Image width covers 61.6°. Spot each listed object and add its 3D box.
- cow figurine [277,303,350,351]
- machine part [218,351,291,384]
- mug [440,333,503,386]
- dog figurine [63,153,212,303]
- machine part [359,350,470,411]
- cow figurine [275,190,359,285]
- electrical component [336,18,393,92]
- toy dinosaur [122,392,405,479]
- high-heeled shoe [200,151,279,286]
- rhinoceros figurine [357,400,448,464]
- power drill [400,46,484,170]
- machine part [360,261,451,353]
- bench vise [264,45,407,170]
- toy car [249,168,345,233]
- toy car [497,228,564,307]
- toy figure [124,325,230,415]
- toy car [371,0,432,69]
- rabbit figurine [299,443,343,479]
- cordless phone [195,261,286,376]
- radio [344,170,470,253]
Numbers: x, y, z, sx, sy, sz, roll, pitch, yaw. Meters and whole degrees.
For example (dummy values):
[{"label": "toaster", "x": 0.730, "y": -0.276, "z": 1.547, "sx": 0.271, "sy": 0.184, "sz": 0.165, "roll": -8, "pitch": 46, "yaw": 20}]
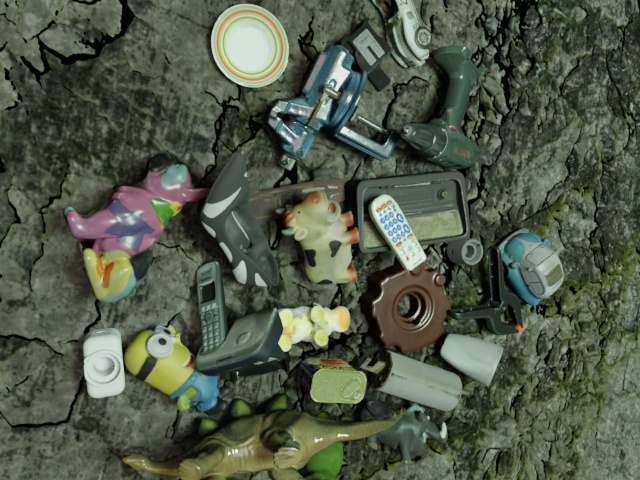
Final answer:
[{"label": "cow figurine", "x": -0.032, "y": 0.147, "z": 0.933, "sx": 0.167, "sy": 0.098, "sz": 0.068, "roll": -1, "pitch": 87, "yaw": -38}, {"label": "machine part", "x": -0.119, "y": 0.203, "z": 0.920, "sx": 0.139, "sy": 0.039, "sz": 0.084, "roll": 1, "pitch": 90, "yaw": -8}, {"label": "mug", "x": 0.295, "y": 0.224, "z": 1.054, "sx": 0.107, "sy": 0.109, "sz": 0.080, "roll": 23, "pitch": 92, "yaw": 22}, {"label": "dog figurine", "x": -0.261, "y": -0.024, "z": 0.818, "sx": 0.219, "sy": 0.108, "sz": 0.191, "roll": -21, "pitch": 101, "yaw": -20}, {"label": "machine part", "x": 0.182, "y": 0.269, "z": 1.022, "sx": 0.243, "sy": 0.079, "sz": 0.079, "roll": 21, "pitch": 87, "yaw": -21}, {"label": "cow figurine", "x": -0.002, "y": -0.003, "z": 0.893, "sx": 0.127, "sy": 0.086, "sz": 0.194, "roll": -12, "pitch": 136, "yaw": -8}, {"label": "electrical component", "x": 0.087, "y": -0.320, "z": 0.953, "sx": 0.075, "sy": 0.048, "sz": 0.119, "roll": -41, "pitch": 105, "yaw": -12}, {"label": "toy dinosaur", "x": -0.069, "y": 0.323, "z": 0.863, "sx": 0.472, "sy": 0.199, "sz": 0.105, "roll": 1, "pitch": 104, "yaw": -10}, {"label": "high-heeled shoe", "x": -0.105, "y": -0.017, "z": 0.830, "sx": 0.145, "sy": 0.248, "sz": 0.086, "roll": 27, "pitch": 49, "yaw": 0}, {"label": "rhinoceros figurine", "x": 0.156, "y": 0.360, "z": 1.028, "sx": 0.190, "sy": 0.073, "sz": 0.112, "roll": 22, "pitch": 76, "yaw": -19}, {"label": "power drill", "x": 0.227, "y": -0.234, "z": 0.960, "sx": 0.232, "sy": 0.086, "sz": 0.207, "roll": 20, "pitch": 73, "yaw": -48}, {"label": "machine part", "x": 0.165, "y": 0.125, "z": 1.015, "sx": 0.179, "sy": 0.056, "sz": 0.179, "roll": -2, "pitch": 96, "yaw": -20}, {"label": "bench vise", "x": 0.036, "y": -0.194, "z": 0.909, "sx": 0.240, "sy": 0.129, "sz": 0.223, "roll": 24, "pitch": 89, "yaw": -16}, {"label": "toy car", "x": -0.048, "y": -0.068, "z": 0.922, "sx": 0.202, "sy": 0.053, "sz": 0.089, "roll": -12, "pitch": 96, "yaw": -18}, {"label": "toy car", "x": 0.435, "y": 0.061, "z": 1.086, "sx": 0.109, "sy": 0.103, "sz": 0.161, "roll": -32, "pitch": 103, "yaw": -14}, {"label": "toy figure", "x": -0.229, "y": 0.215, "z": 0.861, "sx": 0.089, "sy": 0.082, "sz": 0.180, "roll": -44, "pitch": 109, "yaw": -6}, {"label": "toy car", "x": 0.137, "y": -0.401, "z": 0.950, "sx": 0.056, "sy": 0.074, "sz": 0.201, "roll": -27, "pitch": 103, "yaw": -20}, {"label": "rabbit figurine", "x": 0.006, "y": 0.433, "z": 0.943, "sx": 0.121, "sy": 0.170, "sz": 0.159, "roll": 31, "pitch": 125, "yaw": -18}, {"label": "cordless phone", "x": -0.134, "y": 0.112, "z": 0.849, "sx": 0.088, "sy": 0.147, "sz": 0.184, "roll": 16, "pitch": 57, "yaw": -55}, {"label": "radio", "x": 0.159, "y": -0.055, "z": 0.987, "sx": 0.230, "sy": 0.073, "sz": 0.131, "roll": -8, "pitch": 98, "yaw": -20}]
